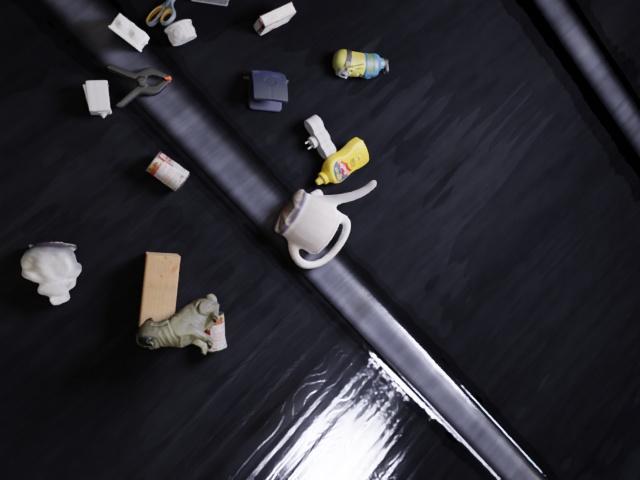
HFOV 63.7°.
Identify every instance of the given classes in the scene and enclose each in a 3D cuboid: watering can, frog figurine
[{"bbox_3d":[0.005,-0.079,1.570,0.223,0.105,0.346,31,95,-18],"label":"watering can"},{"bbox_3d":[-0.692,0.087,1.327,0.137,0.122,0.161,3,78,-39],"label":"frog figurine"}]
